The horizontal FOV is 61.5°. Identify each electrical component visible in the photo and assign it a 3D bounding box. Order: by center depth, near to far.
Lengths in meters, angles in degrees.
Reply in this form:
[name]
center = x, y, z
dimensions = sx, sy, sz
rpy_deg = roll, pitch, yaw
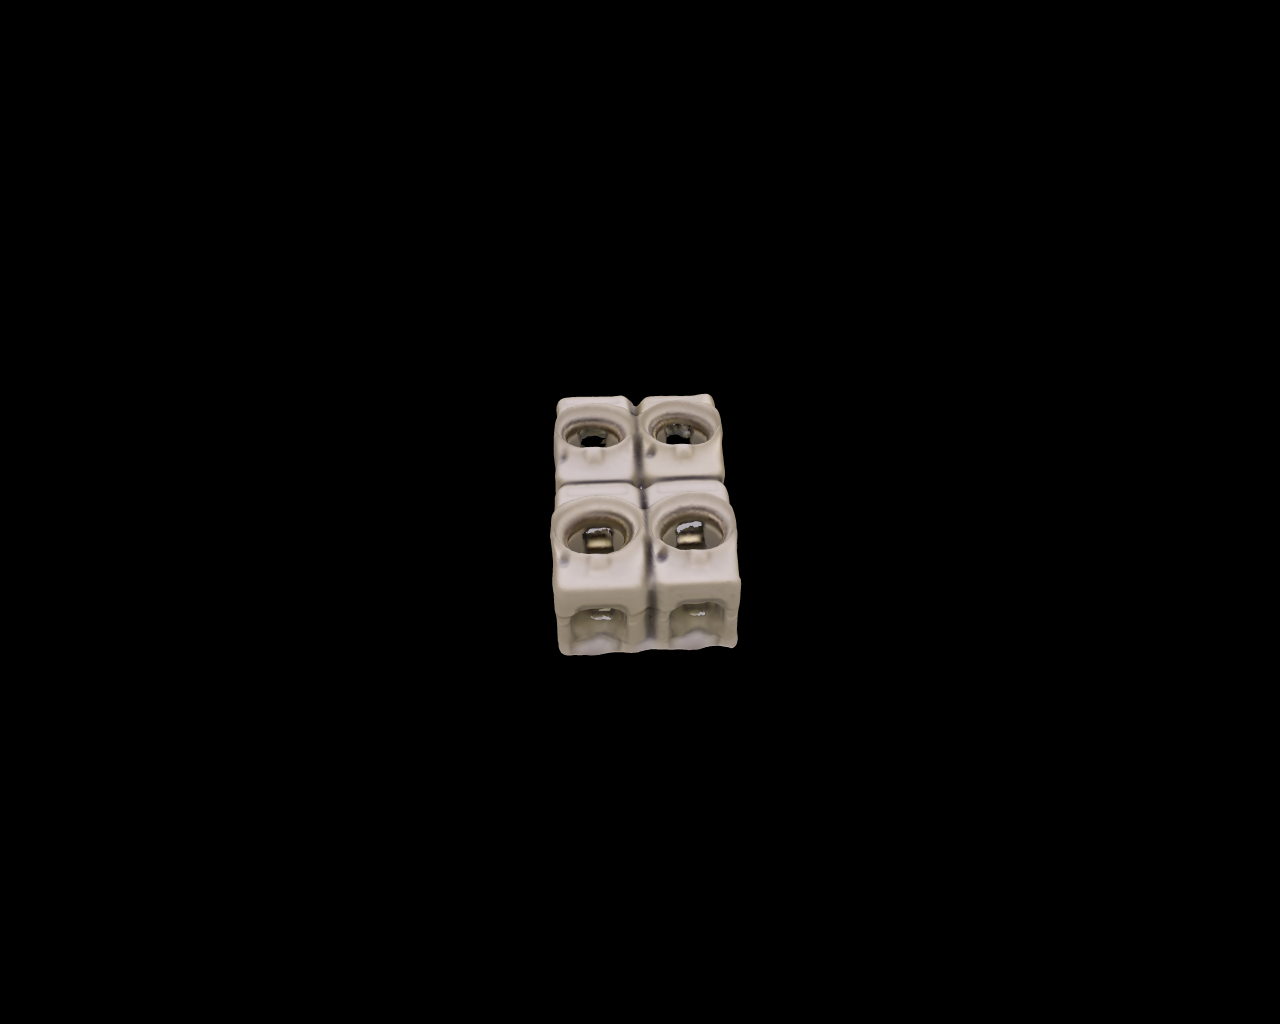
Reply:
[electrical component]
center = 0.001, -0.003, 0.650
dimensions = 0.105, 0.060, 0.186
rpy_deg = -2, 40, -2
